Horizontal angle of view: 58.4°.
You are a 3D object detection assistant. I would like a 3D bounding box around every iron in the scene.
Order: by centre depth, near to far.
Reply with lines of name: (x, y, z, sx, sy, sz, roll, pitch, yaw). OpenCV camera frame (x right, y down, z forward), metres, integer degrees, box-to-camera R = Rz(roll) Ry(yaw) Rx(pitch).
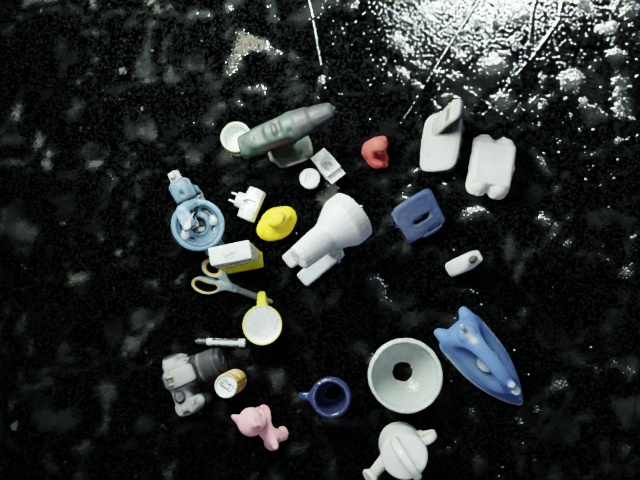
iron: (0.378, 0.274, 1.274, 0.118, 0.141, 0.258, -41, 83, -2)

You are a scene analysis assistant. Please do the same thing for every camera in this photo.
camera: (-0.282, 0.318, 1.321, 0.137, 0.101, 0.143, -23, 83, 0)

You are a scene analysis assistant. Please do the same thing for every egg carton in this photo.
egg carton: (0.406, -0.173, 1.360, 0.107, 0.069, 0.150, 10, 84, 4)

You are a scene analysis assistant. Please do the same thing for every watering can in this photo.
watering can: (0.176, 0.468, 1.235, 0.101, 0.194, 0.173, 36, 86, 7)

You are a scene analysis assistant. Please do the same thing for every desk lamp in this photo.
desk lamp: (0.012, 0.005, 1.286, 0.203, 0.213, 0.118, -41, 83, -2)

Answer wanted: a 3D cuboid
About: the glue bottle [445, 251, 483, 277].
glue bottle: (0.331, 0.048, 1.286, 0.078, 0.173, 0.037, -28, 83, 0)

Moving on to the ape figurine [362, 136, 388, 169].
ape figurine: (0.137, -0.216, 1.367, 0.076, 0.092, 0.078, 30, 86, 6)

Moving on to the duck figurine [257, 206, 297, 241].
duck figurine: (-0.106, -0.043, 1.362, 0.104, 0.086, 0.077, -35, 83, -1)

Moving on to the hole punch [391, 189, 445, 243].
hole punch: (0.234, -0.055, 1.344, 0.108, 0.091, 0.101, -32, 83, -1)

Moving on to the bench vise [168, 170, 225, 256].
bench vise: (-0.308, -0.061, 1.306, 0.207, 0.220, 0.121, 44, 87, 7)

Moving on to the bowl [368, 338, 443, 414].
bowl: (0.193, 0.307, 1.313, 0.167, 0.075, 0.167, 0, 83, 3)

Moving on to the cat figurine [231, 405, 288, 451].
cat figurine: (-0.136, 0.425, 1.294, 0.067, 0.118, 0.128, -44, 83, -2)

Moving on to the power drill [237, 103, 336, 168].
power drill: (-0.070, -0.237, 1.320, 0.229, 0.208, 0.075, -20, 83, 1)

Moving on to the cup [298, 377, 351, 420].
cup: (0.012, 0.354, 1.306, 0.117, 0.095, 0.092, 0, 83, 3)

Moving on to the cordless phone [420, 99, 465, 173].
cordless phone: (0.288, -0.238, 1.315, 0.094, 0.185, 0.148, 5, 84, 4)
